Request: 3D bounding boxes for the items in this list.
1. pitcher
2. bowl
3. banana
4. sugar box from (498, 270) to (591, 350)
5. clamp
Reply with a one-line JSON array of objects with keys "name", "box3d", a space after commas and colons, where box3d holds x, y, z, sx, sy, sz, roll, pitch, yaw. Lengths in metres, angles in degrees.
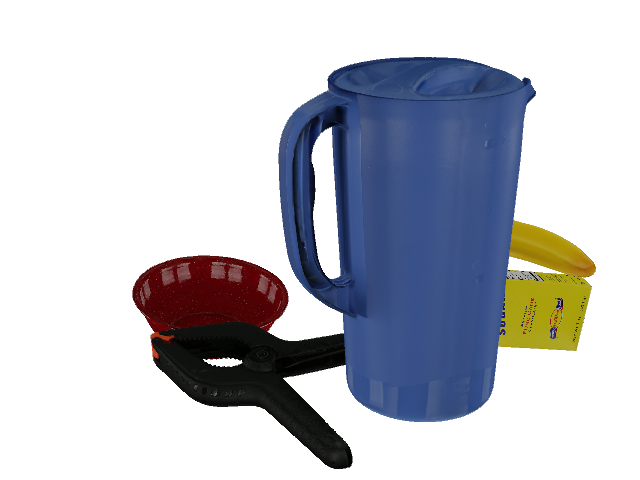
[{"name": "pitcher", "box3d": [0.062, 0.000, 0.739, 0.149, 0.243, 0.144, 6, 21, 17]}, {"name": "bowl", "box3d": [-0.116, 0.076, 1.118, 0.162, 0.055, 0.162, 5, 28, -3]}, {"name": "banana", "box3d": [0.187, 0.004, 1.103, 0.198, 0.037, 0.069, 9, 36, 19]}, {"name": "sugar box", "box3d": [0.240, 0.085, 1.324, 0.176, 0.093, 0.048, 3, 19, -16]}, {"name": "clamp", "box3d": [-0.039, 0.103, 0.885, 0.210, 0.036, 0.164, 14, 34, 22]}]
